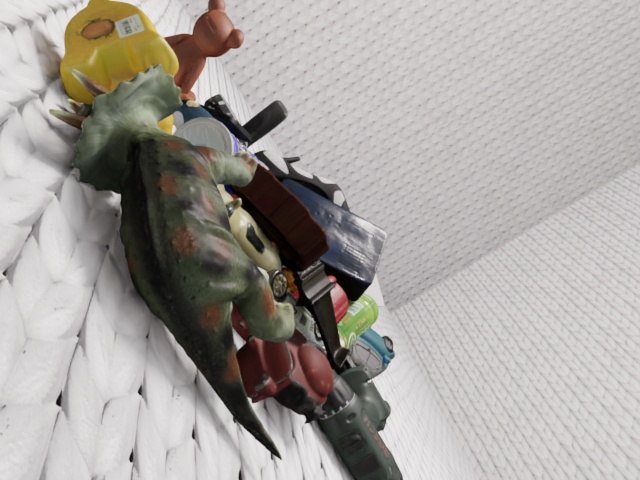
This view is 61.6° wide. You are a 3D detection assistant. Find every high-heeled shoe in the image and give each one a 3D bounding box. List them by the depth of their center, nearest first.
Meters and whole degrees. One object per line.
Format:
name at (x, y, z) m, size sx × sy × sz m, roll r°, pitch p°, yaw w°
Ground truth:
high-heeled shoe at (-0.043, -0.077, 1.031) m, size 0.145 × 0.086 × 0.249 m, roll -22°, pitch 68°, yaw -39°

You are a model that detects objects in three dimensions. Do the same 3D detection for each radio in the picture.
radio at (-0.002, -0.003, 0.957) m, size 0.230 × 0.131 × 0.073 m, roll 29°, pitch -35°, yaw -2°

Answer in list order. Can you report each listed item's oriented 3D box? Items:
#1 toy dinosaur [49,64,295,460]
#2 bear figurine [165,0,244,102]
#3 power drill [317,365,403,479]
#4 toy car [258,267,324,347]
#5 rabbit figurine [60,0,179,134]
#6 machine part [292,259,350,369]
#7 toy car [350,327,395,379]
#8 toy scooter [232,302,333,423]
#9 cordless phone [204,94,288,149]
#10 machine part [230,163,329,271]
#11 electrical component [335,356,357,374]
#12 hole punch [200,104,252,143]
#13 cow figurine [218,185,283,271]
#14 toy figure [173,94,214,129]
toy dinosaur at (-0.128, -0.004, 0.491) m, size 0.192 × 0.131 × 0.405 m, roll 26°, pitch 35°, yaw -57°
bear figurine at (-0.236, -0.359, 1.032) m, size 0.120 × 0.196 × 0.132 m, roll 55°, pitch 4°, yaw 2°
power drill at (0.048, 0.246, 0.798) m, size 0.232 × 0.086 × 0.207 m, roll 60°, pitch 2°, yaw 6°
toy car at (-0.057, 0.094, 0.710) m, size 0.201 × 0.074 × 0.056 m, roll 53°, pitch 46°, yaw -45°
rabbit figurine at (-0.241, -0.193, 0.662) m, size 0.162 × 0.122 × 0.173 m, roll 51°, pitch -14°, yaw 34°
machine part at (0.003, 0.097, 0.695) m, size 0.084 × 0.039 × 0.138 m, roll -32°, pitch 107°, yaw -67°
toy car at (0.074, 0.224, 1.052) m, size 0.161 × 0.109 × 0.103 m, roll 46°, pitch 27°, yaw -25°
toy scooter at (-0.041, 0.144, 0.597) m, size 0.183 × 0.075 × 0.135 m, roll 52°, pitch 9°, yaw -28°
cordless phone at (-0.171, -0.267, 1.162) m, size 0.146 × 0.184 × 0.088 m, roll 60°, pitch 10°, yaw 17°
machine part at (-0.061, -0.034, 0.804) m, size 0.179 × 0.056 × 0.179 m, roll 46°, pitch -10°, yaw 10°
electrical component at (0.050, 0.252, 0.953) m, size 0.119 × 0.048 × 0.075 m, roll 57°, pitch 6°, yaw 8°
hole punch at (-0.211, -0.198, 1.036) m, size 0.116 × 0.092 × 0.142 m, roll 29°, pitch -1°, yaw 19°
cow figurine at (-0.120, -0.007, 0.722) m, size 0.194 × 0.085 × 0.127 m, roll 57°, pitch 0°, yaw -30°
toy figure at (-0.231, -0.214, 0.900) m, size 0.155 × 0.064 × 0.057 m, roll 37°, pitch 15°, yaw 29°
